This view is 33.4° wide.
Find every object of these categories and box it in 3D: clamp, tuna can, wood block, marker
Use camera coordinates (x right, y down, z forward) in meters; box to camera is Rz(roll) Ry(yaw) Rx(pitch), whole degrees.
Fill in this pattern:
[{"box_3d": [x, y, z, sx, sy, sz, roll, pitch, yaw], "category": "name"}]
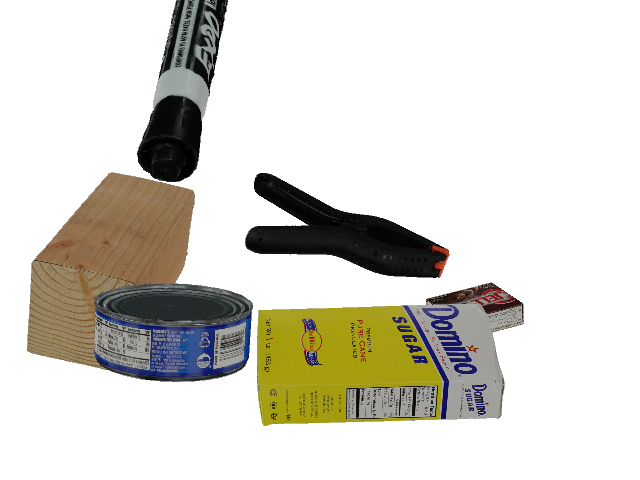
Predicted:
[{"box_3d": [0.023, -0.002, 1.041, 0.210, 0.036, 0.164, 19, 23, -1], "category": "clamp"}, {"box_3d": [-0.080, 0.049, 0.583, 0.086, 0.034, 0.086, 4, 10, -1], "category": "tuna can"}, {"box_3d": [-0.185, 0.022, 0.974, 0.090, 0.091, 0.206, 12, 25, 2], "category": "wood block"}, {"box_3d": [-0.045, -0.063, 0.365, 0.020, 0.020, 0.121, 0, 44, 3], "category": "marker"}]

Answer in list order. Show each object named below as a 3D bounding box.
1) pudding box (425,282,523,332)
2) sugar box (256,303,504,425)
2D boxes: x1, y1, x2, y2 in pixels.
[{"box_3d": [0.221, 0.102, 1.528, 0.113, 0.039, 0.090, -15, 21, -17], "category": "pudding box"}, {"box_3d": [0.041, 0.090, 0.796, 0.176, 0.048, 0.093, -4, 35, 0], "category": "sugar box"}]
